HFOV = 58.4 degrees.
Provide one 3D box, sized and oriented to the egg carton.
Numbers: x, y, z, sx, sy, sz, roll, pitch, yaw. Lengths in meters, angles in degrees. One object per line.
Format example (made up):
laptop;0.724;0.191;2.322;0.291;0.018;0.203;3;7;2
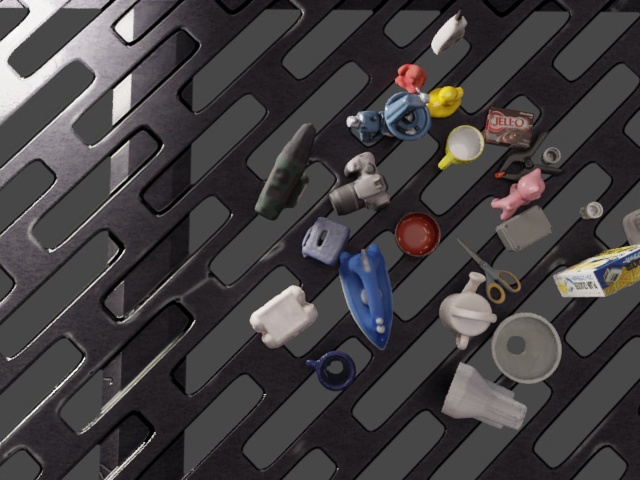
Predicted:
egg carton;-0.086;0.188;1.380;0.150;0.069;0.107;-37;86;-4

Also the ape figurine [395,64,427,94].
ape figurine;0.234;-0.411;1.436;0.076;0.092;0.078;-12;84;-2

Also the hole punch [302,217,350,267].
hole punch;0.013;0.005;1.390;0.101;0.091;0.109;25;84;2

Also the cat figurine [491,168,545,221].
cat figurine;0.494;-0.112;1.397;0.128;0.117;0.067;-41;86;-5

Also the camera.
camera;0.089;-0.128;1.400;0.137;0.101;0.143;-23;85;-3

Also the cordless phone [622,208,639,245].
cordless phone;0.817;-0.017;1.358;0.094;0.185;0.147;-24;85;-3

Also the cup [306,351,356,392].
cup;0.024;0.303;1.357;0.117;0.095;0.092;14;84;1

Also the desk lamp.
desk lamp;0.366;0.361;1.298;0.203;0.213;0.118;22;84;2

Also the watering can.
watering can;0.344;0.165;1.327;0.101;0.194;0.173;-10;84;-2

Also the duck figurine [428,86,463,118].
duck figurine;0.310;-0.354;1.435;0.104;0.086;0.077;-18;84;-3

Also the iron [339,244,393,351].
iron;0.124;0.139;1.353;0.118;0.141;0.258;-15;84;-2

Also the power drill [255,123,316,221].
power drill;-0.074;-0.148;1.346;0.075;0.208;0.230;27;84;2

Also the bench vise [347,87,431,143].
bench vise;0.177;-0.285;1.358;0.207;0.219;0.121;-23;85;-3

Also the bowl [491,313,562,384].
bowl;0.486;0.258;1.380;0.167;0.074;0.167;0;84;-1

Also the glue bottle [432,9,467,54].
glue bottle;0.327;-0.520;1.408;0.078;0.173;0.037;-29;85;-3
